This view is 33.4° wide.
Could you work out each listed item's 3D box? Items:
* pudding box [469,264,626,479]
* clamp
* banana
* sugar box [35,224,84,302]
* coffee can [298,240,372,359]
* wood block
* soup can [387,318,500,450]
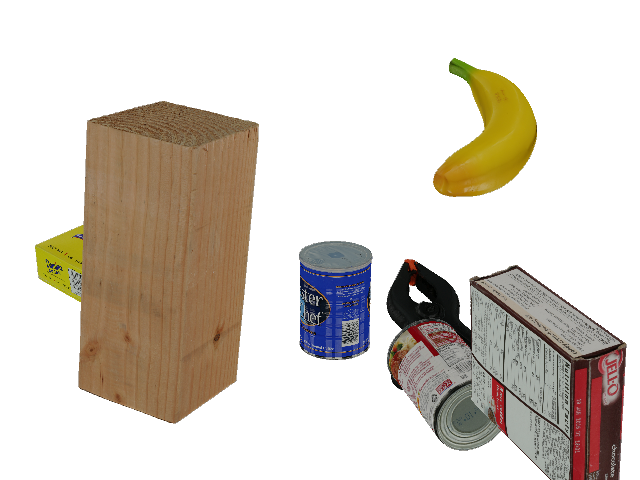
[{"bbox_3d":[0.128,0.077,0.614,0.039,0.090,0.114,-13,26,-20],"label":"pudding box"},{"bbox_3d":[0.127,0.088,1.143,0.120,0.171,0.039,4,-44,-9],"label":"clamp"},{"bbox_3d":[0.119,-0.075,0.758,0.069,0.037,0.197,7,31,6],"label":"banana"},{"bbox_3d":[-0.187,0.004,1.076,0.093,0.048,0.175,23,38,33],"label":"sugar box"},{"bbox_3d":[0.021,0.084,1.512,0.103,0.140,0.103,0,21,0],"label":"coffee can"},{"bbox_3d":[-0.111,0.013,0.776,0.090,0.206,0.090,16,22,24],"label":"wood block"},{"bbox_3d":[0.105,0.118,0.885,0.068,0.068,0.102,0,24,-20],"label":"soup can"}]
